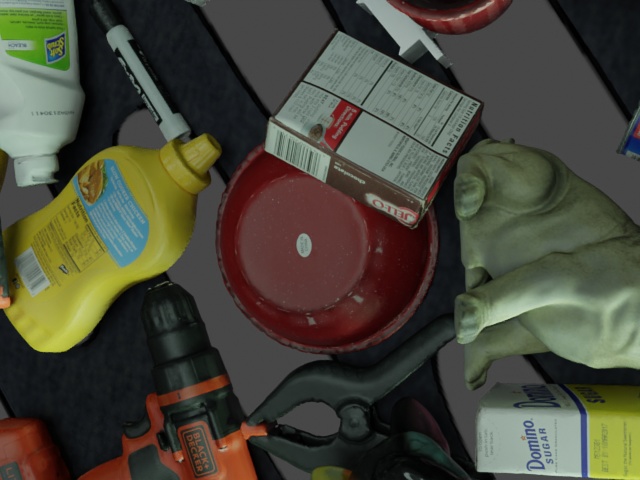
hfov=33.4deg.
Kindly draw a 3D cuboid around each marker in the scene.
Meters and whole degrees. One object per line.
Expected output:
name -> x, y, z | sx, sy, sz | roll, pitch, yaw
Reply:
marker -> -0.130, -0.123, 0.762 | 0.020, 0.020, 0.121 | -34, 83, 16

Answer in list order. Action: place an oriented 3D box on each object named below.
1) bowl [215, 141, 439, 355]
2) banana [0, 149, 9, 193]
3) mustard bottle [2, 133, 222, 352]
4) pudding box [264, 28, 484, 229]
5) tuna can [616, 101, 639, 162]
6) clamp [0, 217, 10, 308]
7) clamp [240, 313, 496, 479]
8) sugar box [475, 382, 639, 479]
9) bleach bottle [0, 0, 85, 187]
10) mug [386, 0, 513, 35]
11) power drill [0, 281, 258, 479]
bowl -> -0.005, 0.001, 0.711 | 0.162, 0.055, 0.162 | 1, 94, 17
banana -> -0.260, -0.109, 0.798 | 0.070, 0.037, 0.198 | -14, 86, 41
mustard bottle -> -0.145, -0.010, 0.752 | 0.192, 0.058, 0.096 | -38, 69, 16
pudding box -> 0.035, -0.072, 0.676 | 0.113, 0.039, 0.090 | 30, 62, 8
tuna can -> 0.207, -0.083, 0.623 | 0.034, 0.086, 0.086 | 26, 100, 13
clamp -> -0.268, -0.045, 0.756 | 0.210, 0.036, 0.165 | 54, 128, 24
clamp -> 0.034, 0.126, 0.715 | 0.172, 0.039, 0.120 | -18, 86, 19
sugar box -> 0.186, 0.113, 0.637 | 0.176, 0.093, 0.048 | 1, 93, 17
bleach bottle -> -0.222, -0.163, 0.748 | 0.068, 0.102, 0.251 | -6, 92, 51
mug -> 0.072, -0.177, 0.621 | 0.093, 0.081, 0.117 | -21, 85, 12
power drill -> -0.144, 0.139, 0.762 | 0.188, 0.057, 0.184 | -20, 85, 18
